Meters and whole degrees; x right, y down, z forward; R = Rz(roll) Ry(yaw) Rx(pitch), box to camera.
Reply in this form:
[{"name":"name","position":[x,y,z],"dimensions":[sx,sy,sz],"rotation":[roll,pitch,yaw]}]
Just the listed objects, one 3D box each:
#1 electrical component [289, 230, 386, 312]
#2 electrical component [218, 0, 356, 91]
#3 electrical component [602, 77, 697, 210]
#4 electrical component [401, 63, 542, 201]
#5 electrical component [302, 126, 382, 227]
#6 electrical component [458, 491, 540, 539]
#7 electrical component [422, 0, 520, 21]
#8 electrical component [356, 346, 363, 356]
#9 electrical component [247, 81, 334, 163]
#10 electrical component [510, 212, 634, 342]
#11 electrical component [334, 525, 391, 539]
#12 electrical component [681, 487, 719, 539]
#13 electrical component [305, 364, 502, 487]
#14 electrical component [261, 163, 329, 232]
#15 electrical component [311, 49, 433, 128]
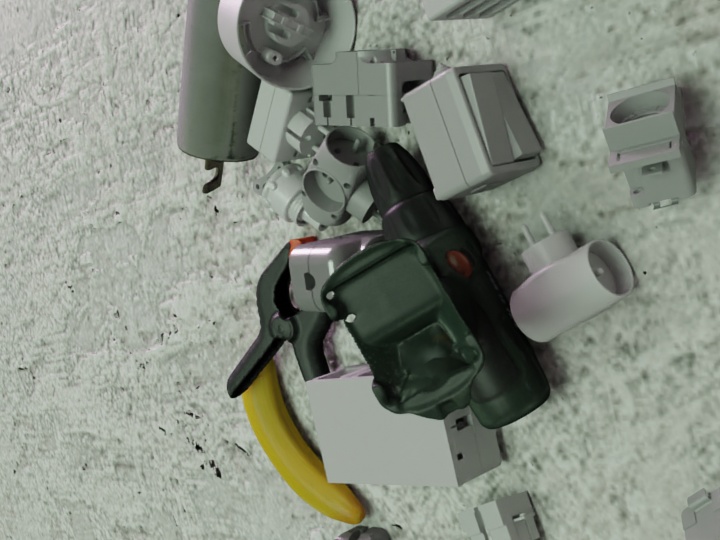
[{"name":"electrical component","position":[0.000,0.000,0.846],"dimensions":[0.059,0.095,0.053],"rotation":[0,100,46]},{"name":"electrical component","position":[-0.061,-0.198,0.858],"dimensions":[0.064,0.099,0.099],"rotation":[34,124,43]},{"name":"electrical component","position":[0.179,-0.075,0.656],"dimensions":[0.042,0.081,0.063],"rotation":[-13,120,26]},{"name":"electrical component","position":[0.079,-0.105,0.759],"dimensions":[0.061,0.062,0.096],"rotation":[-24,83,45]},{"name":"electrical component","position":[-0.003,-0.064,0.866],"dimensions":[0.079,0.044,0.077],"rotation":[37,142,9]},{"name":"electrical component","position":[0.110,0.205,0.825],"dimensions":[0.066,0.048,0.055],"rotation":[-34,69,46]},{"name":"electrical component","position":[0.072,-0.215,0.734],"dimensions":[0.047,0.066,0.076],"rotation":[-22,85,47]},{"name":"electrical component","position":[0.028,0.047,0.859],"dimensions":[0.045,0.055,0.045],"rotation":[15,111,43]},{"name":"electrical component","position":[-0.048,-0.120,0.899],"dimensions":[0.077,0.047,0.065],"rotation":[39,126,32]},{"name":"electrical component","position":[0.137,-0.001,0.741],"dimensions":[0.077,0.044,0.079],"rotation":[-38,73,45]},{"name":"electrical component","position":[-0.006,0.263,0.953],"dimensions":[0.078,0.057,0.058],"rotation":[-9,94,47]},{"name":"electrical component","position":[0.254,0.143,0.636],"dimensions":[0.121,0.063,0.078],"rotation":[-50,25,41]},{"name":"electrical component","position":[0.035,0.121,0.868],"dimensions":[0.150,0.062,0.089],"rotation":[-10,93,47]},{"name":"electrical component","position":[-0.050,-0.058,0.922],"dimensions":[0.062,0.048,0.048],"rotation":[41,128,23]},{"name":"electrical component","position":[0.009,-0.141,0.831],"dimensions":[0.089,0.050,0.055],"rotation":[9,108,45]}]
